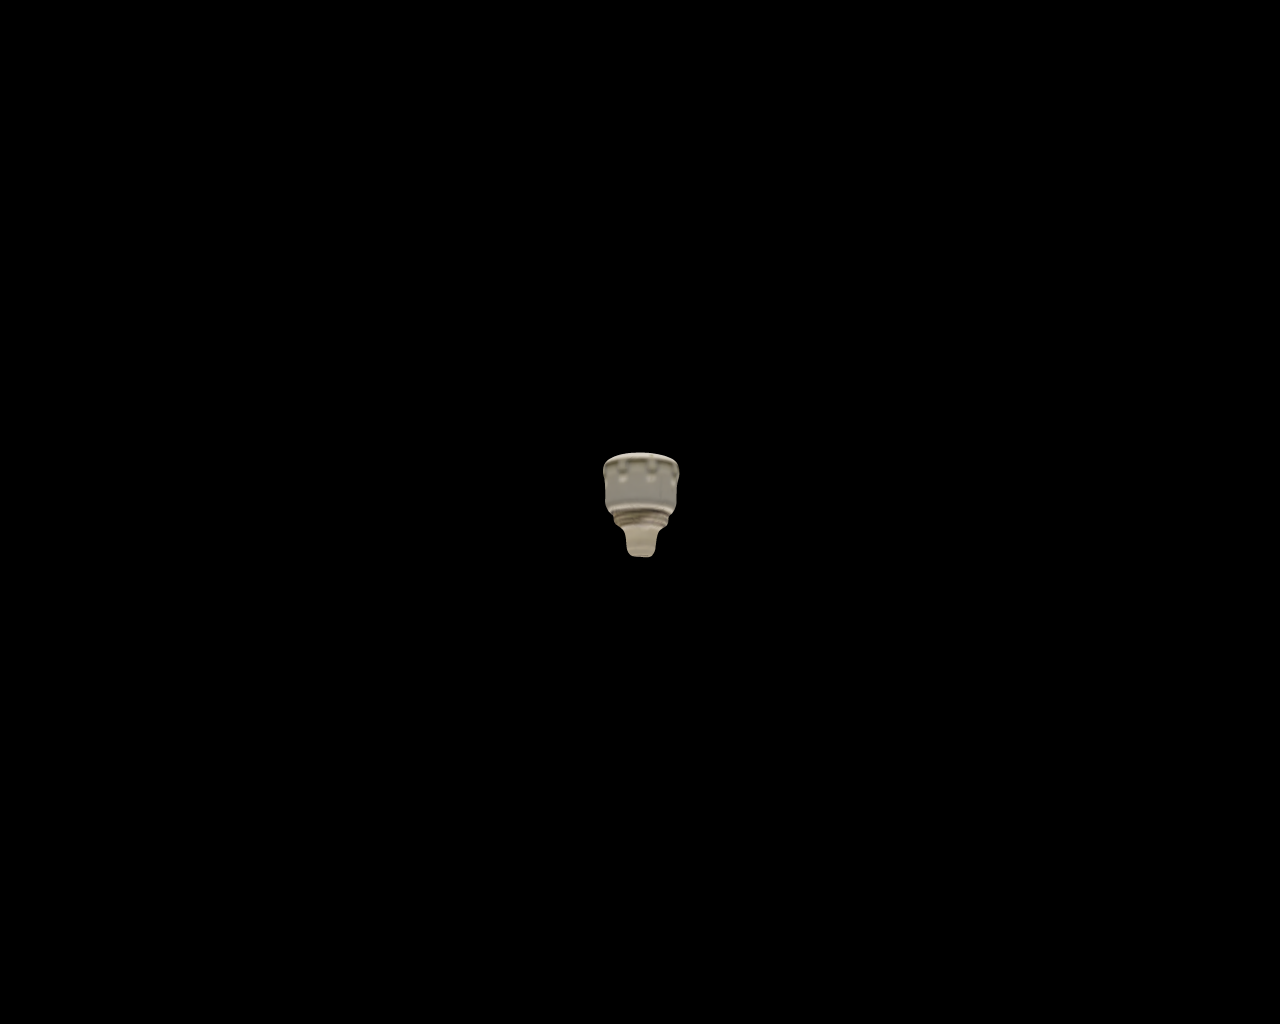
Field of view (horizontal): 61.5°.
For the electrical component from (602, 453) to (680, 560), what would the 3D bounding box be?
[{"bbox_3d":[0.001,-0.003,0.650,0.048,0.062,0.048,0,-11,0],"label":"electrical component"}]
